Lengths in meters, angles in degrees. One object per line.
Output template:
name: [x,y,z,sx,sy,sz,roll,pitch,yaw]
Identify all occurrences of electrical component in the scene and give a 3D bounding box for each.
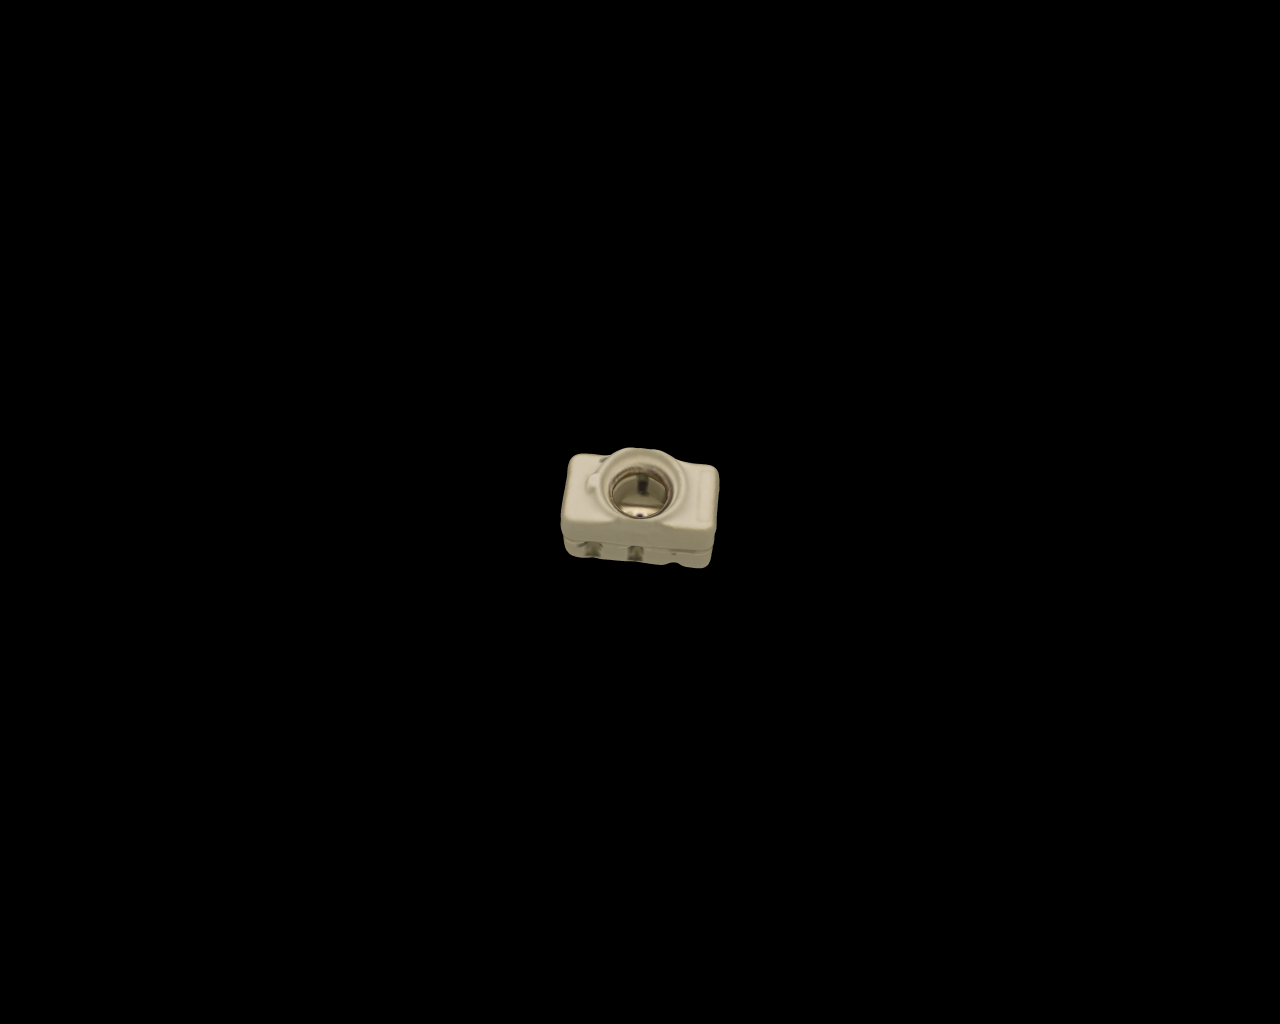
electrical component: [0.001,-0.003,0.650,0.089,0.050,0.055,5,-31,3]
